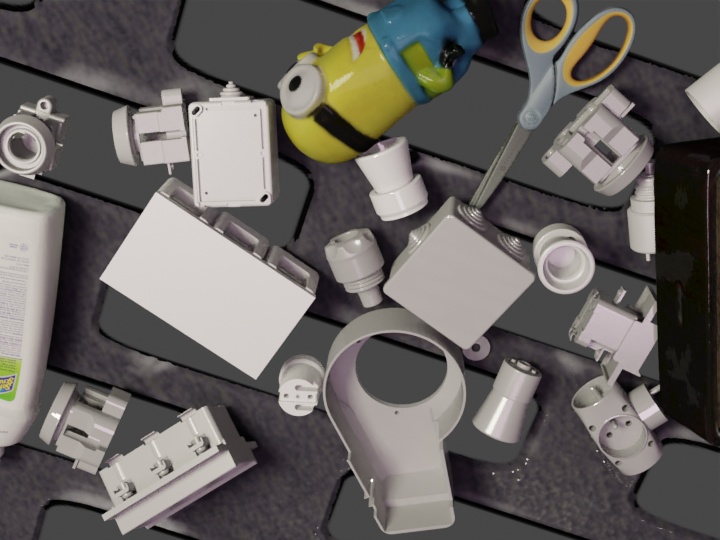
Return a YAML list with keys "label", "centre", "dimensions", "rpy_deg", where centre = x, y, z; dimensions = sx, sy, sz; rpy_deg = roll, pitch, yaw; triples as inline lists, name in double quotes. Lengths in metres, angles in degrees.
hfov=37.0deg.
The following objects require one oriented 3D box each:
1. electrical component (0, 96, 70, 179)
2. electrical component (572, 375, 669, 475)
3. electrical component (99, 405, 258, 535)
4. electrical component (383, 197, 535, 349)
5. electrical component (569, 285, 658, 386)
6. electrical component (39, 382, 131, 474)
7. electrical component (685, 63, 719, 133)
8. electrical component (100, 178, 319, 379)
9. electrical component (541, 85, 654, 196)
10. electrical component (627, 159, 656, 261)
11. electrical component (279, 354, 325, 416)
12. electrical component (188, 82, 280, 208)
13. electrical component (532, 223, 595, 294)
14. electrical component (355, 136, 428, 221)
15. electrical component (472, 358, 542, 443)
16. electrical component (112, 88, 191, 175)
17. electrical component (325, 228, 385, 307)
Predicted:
- label: "electrical component"
  centre: [-0.261, -0.102, 0.855]
  dimensions: [0.048, 0.055, 0.066]
  rpy_deg: [18, 109, -3]
- label: "electrical component"
  centre: [0.234, 0.122, 0.911]
  dimensions: [0.079, 0.044, 0.077]
  rpy_deg: [-35, 104, 13]
- label: "electrical component"
  centre: [-0.161, 0.170, 0.934]
  dimensions: [0.121, 0.079, 0.063]
  rpy_deg: [-32, 75, 13]
- label: "electrical component"
  centre: [0.080, 0.001, 0.870]
  dimensions: [0.100, 0.048, 0.099]
  rpy_deg: [35, 116, -11]
- label: "electrical component"
  centre: [0.212, 0.049, 0.890]
  dimensions: [0.064, 0.042, 0.081]
  rpy_deg: [25, 107, -2]
- label: "electrical component"
  centre: [-0.241, 0.132, 0.933]
  dimensions: [0.057, 0.058, 0.078]
  rpy_deg: [24, 108, -8]
- label: "electrical component"
  centre: [0.294, -0.146, 0.818]
  dimensions: [0.081, 0.043, 0.043]
  rpy_deg: [-39, 103, 14]
- label: "electrical component"
  centre: [-0.120, 0.005, 0.881]
  dimensions: [0.150, 0.061, 0.089]
  rpy_deg: [34, 107, -8]
- label: "electrical component"
  centre: [0.189, -0.095, 0.834]
  dimensions: [0.057, 0.058, 0.078]
  rpy_deg: [40, 106, -7]
- label: "electrical component"
  centre: [0.233, -0.049, 0.856]
  dimensions: [0.040, 0.040, 0.078]
  rpy_deg: [-8, 108, 6]
- label: "electrical component"
  centre: [-0.051, 0.099, 0.917]
  dimensions: [0.040, 0.046, 0.040]
  rpy_deg: [1, 109, 3]
- label: "electrical component"
  centre: [-0.098, -0.100, 0.848]
  dimensions: [0.062, 0.061, 0.096]
  rpy_deg: [-1, 101, 3]
- label: "electrical component"
  centre: [0.163, -0.010, 0.864]
  dimensions: [0.045, 0.055, 0.045]
  rpy_deg: [1, 109, 3]
- label: "electrical component"
  centre: [0.026, -0.073, 0.856]
  dimensions: [0.045, 0.045, 0.055]
  rpy_deg: [-20, 107, 9]
- label: "electrical component"
  centre: [0.128, 0.108, 0.915]
  dimensions: [0.044, 0.044, 0.065]
  rpy_deg: [21, 104, -4]
- label: "electrical component"
  centre: [-0.165, -0.108, 0.854]
  dimensions: [0.055, 0.048, 0.066]
  rpy_deg: [-7, 109, -2]
- label: "electrical component"
  centre: [0.000, 0.000, 0.883]
  dimensions: [0.043, 0.043, 0.062]
  rpy_deg: [-19, 108, 9]
